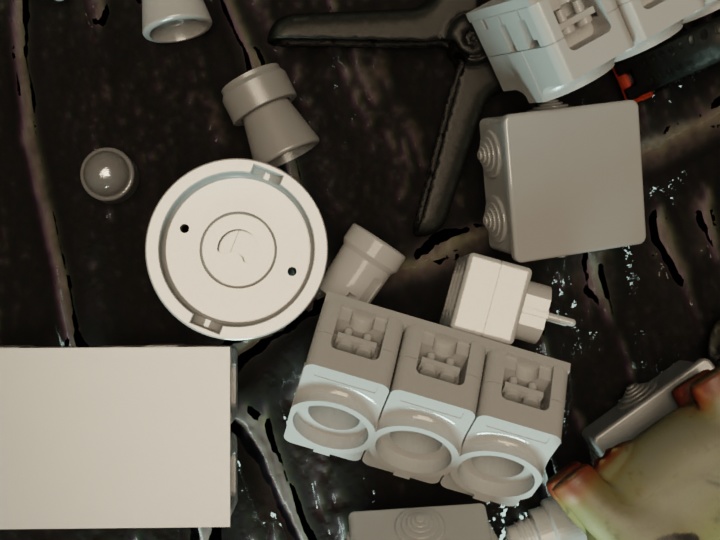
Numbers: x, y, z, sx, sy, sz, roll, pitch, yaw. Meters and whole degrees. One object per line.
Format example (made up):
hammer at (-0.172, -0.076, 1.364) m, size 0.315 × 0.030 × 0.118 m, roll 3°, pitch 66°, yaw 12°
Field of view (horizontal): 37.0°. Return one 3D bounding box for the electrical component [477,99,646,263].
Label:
electrical component at (0.123, -0.056, 0.664) m, size 0.100 × 0.048 × 0.099 m, roll -9°, pitch 100°, yaw -15°

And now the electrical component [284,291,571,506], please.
electrical component at (0.037, 0.083, 0.642) m, size 0.150 × 0.089 × 0.061 m, roll 17°, pitch 51°, yaw -1°

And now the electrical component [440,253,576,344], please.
electrical component at (0.095, 0.023, 0.666) m, size 0.077 × 0.065 × 0.047 m, roll 15°, pitch 88°, yaw -1°

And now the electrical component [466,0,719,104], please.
electrical component at (0.154, -0.161, 0.637) m, size 0.150 × 0.089 × 0.061 m, roll -30°, pitch 104°, yaw -11°

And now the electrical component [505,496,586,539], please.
electrical component at (0.121, 0.163, 0.675) m, size 0.078 × 0.040 × 0.040 m, roll -18°, pitch 89°, yaw -2°

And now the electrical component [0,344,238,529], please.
electrical component at (-0.170, 0.099, 0.658) m, size 0.186 × 0.060 × 0.105 m, roll 0°, pitch 88°, yaw -2°

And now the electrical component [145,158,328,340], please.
electrical component at (-0.074, -0.011, 0.665) m, size 0.108 × 0.060 × 0.108 m, roll 0°, pitch 88°, yaw -2°

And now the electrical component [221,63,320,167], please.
electrical component at (-0.057, -0.096, 0.676) m, size 0.045 × 0.045 × 0.055 m, roll -26°, pitch 89°, yaw -2°

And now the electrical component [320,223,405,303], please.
electrical component at (0.000, 0.000, 0.678) m, size 0.040 × 0.040 × 0.046 m, roll 34°, pitch 93°, yaw 0°

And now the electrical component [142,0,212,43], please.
electrical component at (-0.122, -0.182, 0.679) m, size 0.044 × 0.044 × 0.065 m, roll -13°, pitch 84°, yaw -2°

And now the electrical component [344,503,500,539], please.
electrical component at (0.037, 0.188, 0.650) m, size 0.100 × 0.048 × 0.099 m, roll -3°, pitch 125°, yaw -2°

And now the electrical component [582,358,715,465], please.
electrical component at (0.200, 0.114, 0.675) m, size 0.100 × 0.048 × 0.099 m, roll -35°, pitch 90°, yaw -2°
